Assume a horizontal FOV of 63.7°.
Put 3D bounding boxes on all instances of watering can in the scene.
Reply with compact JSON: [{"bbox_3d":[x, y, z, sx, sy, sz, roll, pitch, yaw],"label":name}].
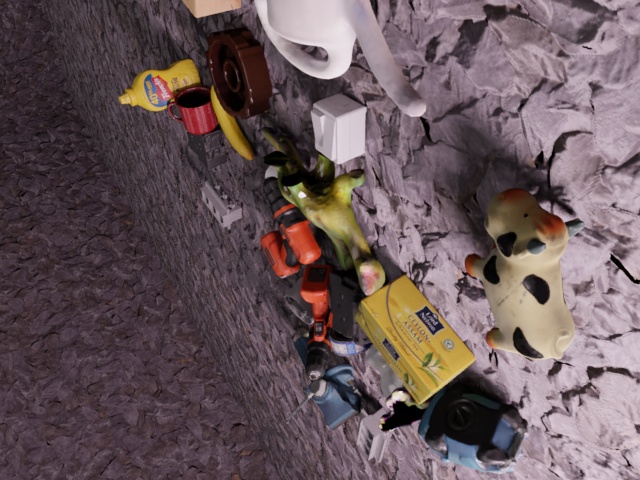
[{"bbox_3d":[0.013,-0.296,0.621,0.105,0.219,0.353,-25,45,-26],"label":"watering can"}]

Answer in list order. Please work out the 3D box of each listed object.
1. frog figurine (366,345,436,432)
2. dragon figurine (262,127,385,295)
[{"bbox_3d":[0.144,0.234,0.905,0.122,0.134,0.163,-9,40,7],"label":"frog figurine"},{"bbox_3d":[0.003,-0.045,0.899,0.123,0.417,0.238,-24,124,-9],"label":"dragon figurine"}]
